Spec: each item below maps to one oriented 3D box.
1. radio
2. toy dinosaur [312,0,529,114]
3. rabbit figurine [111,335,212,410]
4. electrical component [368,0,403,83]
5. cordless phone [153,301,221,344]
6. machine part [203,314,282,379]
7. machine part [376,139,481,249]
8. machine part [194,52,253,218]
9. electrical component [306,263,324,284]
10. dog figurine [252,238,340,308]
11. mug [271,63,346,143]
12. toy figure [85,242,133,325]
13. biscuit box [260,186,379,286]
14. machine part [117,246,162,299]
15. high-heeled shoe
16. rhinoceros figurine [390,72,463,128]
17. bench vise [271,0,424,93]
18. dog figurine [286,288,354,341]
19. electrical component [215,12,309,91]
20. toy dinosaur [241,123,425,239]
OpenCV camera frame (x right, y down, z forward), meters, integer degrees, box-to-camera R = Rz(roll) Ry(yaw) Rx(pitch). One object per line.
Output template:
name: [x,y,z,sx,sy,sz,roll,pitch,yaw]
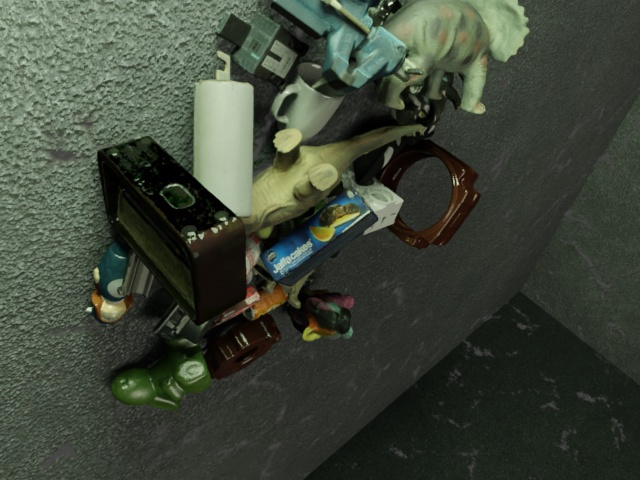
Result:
radio: [-0.182,-0.020,0.651,0.073,0.230,0.131,-29,145,-34]
toy dinosaur: [0.172,-0.295,0.800,0.405,0.131,0.192,-11,123,-42]
rabbit figurine: [-0.298,0.251,1.002,0.170,0.121,0.159,-18,151,-15]
electrical component: [0.095,-0.311,0.845,0.115,0.058,0.134,-52,153,13]
cordless phone: [-0.250,0.089,0.879,0.146,0.089,0.184,-50,141,7]
machine part: [-0.168,0.231,1.148,0.179,0.056,0.179,-31,161,-12]
machine part: [0.217,-0.098,1.140,0.087,0.202,0.201,6,123,-52]
machine part: [-0.124,-0.114,0.691,0.079,0.079,0.243,-6,98,-52]
electrical component: [-0.013,0.050,1.177,0.102,0.045,0.078,-55,150,14]
dog figurine: [-0.042,0.012,1.052,0.190,0.121,0.172,-54,158,-19]
mug: [-0.027,-0.195,0.801,0.109,0.081,0.107,-26,157,-44]
toy figure: [-0.304,0.073,0.788,0.064,0.058,0.154,19,120,-12]
biscuit box: [-0.002,-0.003,0.911,0.203,0.059,0.062,-37,159,9]
machine part: [-0.228,0.039,0.771,0.139,0.039,0.084,0,104,-65]
high-heeled shoe: [0.146,-0.176,1.028,0.145,0.086,0.248,46,66,-43]
rhinoceros figurine: [0.199,-0.270,0.972,0.073,0.112,0.190,-21,-149,57]
bench vise: [0.060,-0.313,0.662,0.240,0.224,0.129,-58,-176,3]
dog figurine: [-0.011,0.162,1.162,0.219,0.192,0.108,15,83,-69]
electrical component: [-0.076,-0.250,0.694,0.075,0.048,0.119,-55,153,11]
toy dinosaur: [-0.033,-0.094,0.841,0.472,0.105,0.198,-24,172,-3]
